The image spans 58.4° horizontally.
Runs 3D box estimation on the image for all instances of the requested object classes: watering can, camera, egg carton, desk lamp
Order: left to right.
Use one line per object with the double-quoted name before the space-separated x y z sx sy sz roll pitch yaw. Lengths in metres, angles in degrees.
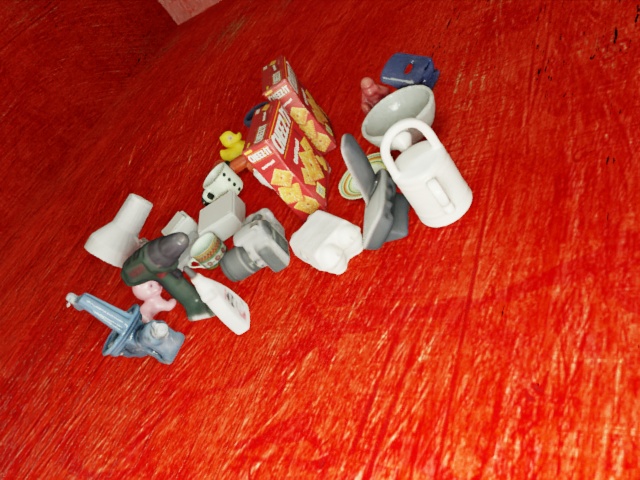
"desk lamp" -0.422 0.004 1.384 0.203 0.214 0.117 -48 34 -10
"camera" -0.146 0.014 1.200 0.136 0.101 0.143 -32 34 13
"egg carton" 0.010 0.004 1.084 0.107 0.070 0.149 -49 34 -12
"watering can" 0.165 -0.123 0.960 0.101 0.195 0.172 -46 34 -8

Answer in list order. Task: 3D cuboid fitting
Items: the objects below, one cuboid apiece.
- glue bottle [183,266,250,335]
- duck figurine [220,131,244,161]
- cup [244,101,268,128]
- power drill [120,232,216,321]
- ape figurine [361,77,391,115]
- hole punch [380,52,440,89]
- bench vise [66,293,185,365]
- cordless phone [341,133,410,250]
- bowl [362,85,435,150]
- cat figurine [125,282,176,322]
"glue bottle" -0.198 0.105 1.081 0.037 0.174 0.078 -35 34 9
"duck figurine" -0.254 -0.273 1.651 0.104 0.086 0.077 -20 39 28
"cup" -0.143 -0.322 1.587 0.117 0.095 0.092 11 59 50
"power drill" -0.293 0.075 1.177 0.229 0.209 0.075 -16 41 33
"ape figurine" 0.125 -0.341 1.345 0.077 0.092 0.076 -28 36 19
"hole punch" 0.206 -0.379 1.309 0.100 0.091 0.109 -2 49 43
"bench vise" -0.393 0.163 1.166 0.207 0.220 0.121 -23 38 25
"cordless phone" 0.079 -0.087 1.014 0.094 0.186 0.147 -24 37 24
"bowl" 0.175 -0.243 1.198 0.167 0.075 0.167 -26 36 21
"cat figurine" -0.395 0.132 1.297 0.067 0.118 0.128 -7 46 41
